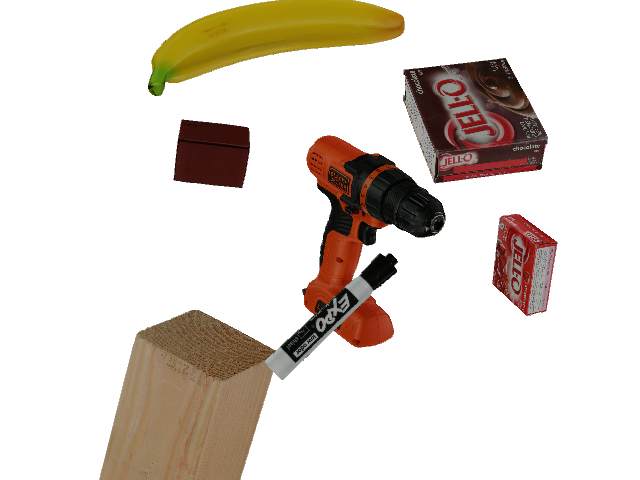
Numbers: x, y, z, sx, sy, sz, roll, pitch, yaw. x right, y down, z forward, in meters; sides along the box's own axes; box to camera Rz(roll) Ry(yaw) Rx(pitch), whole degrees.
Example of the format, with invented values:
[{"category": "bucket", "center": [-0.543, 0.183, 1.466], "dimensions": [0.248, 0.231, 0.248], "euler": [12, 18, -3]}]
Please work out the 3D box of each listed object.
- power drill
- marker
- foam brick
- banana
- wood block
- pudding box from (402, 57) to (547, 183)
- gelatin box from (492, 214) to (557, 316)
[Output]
[{"category": "power drill", "center": [0.047, 0.007, 1.052], "dimensions": [0.057, 0.188, 0.185], "euler": [-11, 32, -33]}, {"category": "marker", "center": [0.010, 0.053, 0.771], "dimensions": [0.121, 0.020, 0.020], "euler": [-43, 8, -9]}, {"category": "foam brick", "center": [-0.118, -0.095, 1.164], "dimensions": [0.078, 0.051, 0.053], "euler": [6, 30, -6]}, {"category": "banana", "center": [-0.039, -0.141, 0.757], "dimensions": [0.197, 0.037, 0.070], "euler": [-19, 52, -20]}, {"category": "wood block", "center": [-0.119, 0.175, 0.901], "dimensions": [0.090, 0.206, 0.090], "euler": [25, 21, 22]}, {"category": "pudding box", "center": [0.122, -0.099, 0.865], "dimensions": [0.090, 0.039, 0.113], "euler": [-7, 43, -8]}, {"category": "gelatin box", "center": [0.221, 0.026, 1.167], "dimensions": [0.030, 0.089, 0.073], "euler": [-10, 30, -21]}]
